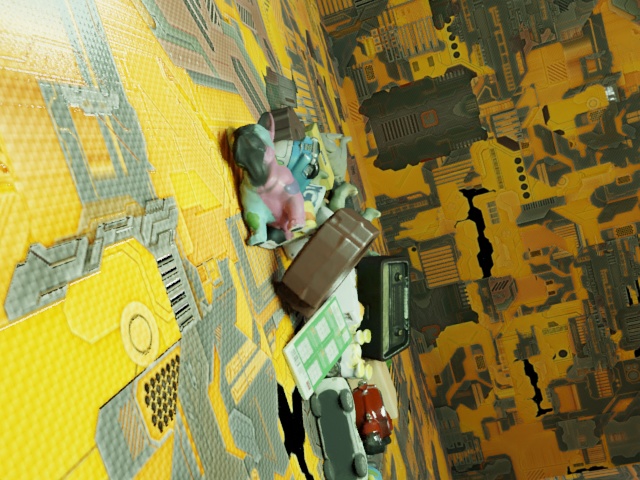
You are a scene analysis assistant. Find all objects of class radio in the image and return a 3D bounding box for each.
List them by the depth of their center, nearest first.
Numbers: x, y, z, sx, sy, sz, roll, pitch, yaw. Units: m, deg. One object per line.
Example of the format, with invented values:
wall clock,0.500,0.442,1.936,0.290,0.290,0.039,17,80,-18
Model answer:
radio,0.149,0.149,1.228,0.131,0.073,0.229,-8,100,-49

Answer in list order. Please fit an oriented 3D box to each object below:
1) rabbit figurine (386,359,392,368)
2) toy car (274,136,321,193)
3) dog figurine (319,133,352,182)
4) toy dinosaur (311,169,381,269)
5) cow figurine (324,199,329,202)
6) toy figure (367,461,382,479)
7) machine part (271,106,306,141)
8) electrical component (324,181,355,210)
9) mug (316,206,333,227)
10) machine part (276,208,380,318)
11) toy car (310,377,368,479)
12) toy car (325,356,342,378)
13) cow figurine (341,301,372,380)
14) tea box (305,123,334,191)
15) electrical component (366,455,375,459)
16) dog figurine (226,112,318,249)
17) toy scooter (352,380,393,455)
rabbit figurine,0.144,0.322,1.508,0.159,0.121,0.170,68,31,-59
toy car,-0.069,-0.135,1.035,0.103,0.161,0.109,20,48,-19
dog figurine,0.019,-0.215,1.596,0.172,0.121,0.190,0,92,-44
toy dinosaur,0.025,-0.034,1.273,0.404,0.192,0.131,39,-14,-28
cow figurine,0.049,-0.008,1.441,0.195,0.085,0.127,64,-25,12
toy figure,0.080,0.486,1.022,0.180,0.089,0.082,-55,125,-85
machine part,-0.066,-0.232,1.294,0.179,0.056,0.179,-15,90,-76
electrical component,0.054,-0.087,1.550,0.115,0.058,0.134,114,-32,-64
mug,-0.002,-0.003,1.156,0.080,0.107,0.110,39,18,-17
machine part,0.017,0.037,1.002,0.087,0.201,0.201,41,10,8
toy car,0.035,0.355,0.987,0.056,0.074,0.201,29,47,-73
toy car,0.032,0.310,1.079,0.089,0.053,0.202,-42,120,-82
cow figurine,0.058,0.219,1.166,0.068,0.098,0.167,27,57,-57
tea box,-0.019,-0.221,1.461,0.098,0.068,0.169,-80,153,-64
electrical component,0.087,0.449,1.129,0.094,0.063,0.021,42,35,-70
dog figurine,-0.088,-0.103,0.930,0.191,0.109,0.219,13,60,-76
toy scooter,0.101,0.349,1.075,0.183,0.075,0.135,61,15,-73
